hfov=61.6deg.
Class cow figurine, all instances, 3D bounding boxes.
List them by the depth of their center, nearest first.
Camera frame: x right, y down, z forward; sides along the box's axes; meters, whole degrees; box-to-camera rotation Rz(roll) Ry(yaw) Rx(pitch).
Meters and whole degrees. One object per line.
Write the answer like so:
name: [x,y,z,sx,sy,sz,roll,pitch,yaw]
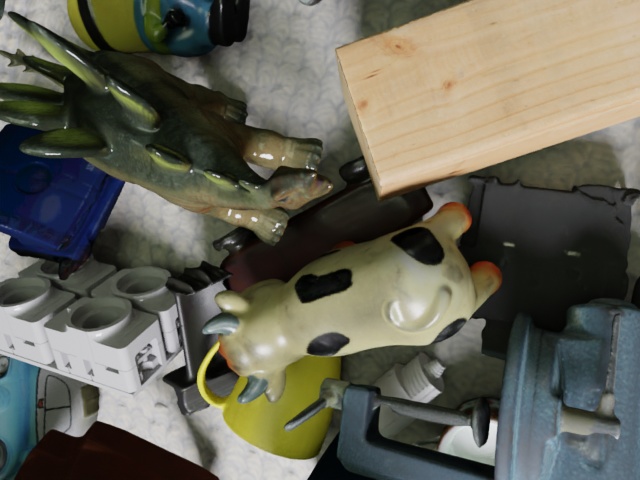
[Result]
cow figurine: [0.010,0.048,0.368,0.195,0.127,0.085,-18,99,36]

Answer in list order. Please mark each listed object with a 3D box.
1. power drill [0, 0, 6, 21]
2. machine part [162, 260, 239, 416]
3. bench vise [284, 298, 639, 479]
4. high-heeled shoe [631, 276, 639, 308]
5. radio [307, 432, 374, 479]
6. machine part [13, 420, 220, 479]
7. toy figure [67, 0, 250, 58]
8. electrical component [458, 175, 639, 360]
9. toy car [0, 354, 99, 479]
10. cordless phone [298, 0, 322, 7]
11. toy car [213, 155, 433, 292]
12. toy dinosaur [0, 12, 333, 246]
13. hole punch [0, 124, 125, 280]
power drill: [-0.286,-0.300,0.512,0.207,0.086,0.232,-25,62,32]
machine part: [-0.101,0.089,0.478,0.039,0.084,0.138,35,131,58]
bench vise: [0.106,0.139,0.324,0.241,0.128,0.223,5,85,26]
high-heeled shoe: [0.201,0.154,0.381,0.145,0.086,0.248,-15,80,38]
radio: [0.032,0.226,0.365,0.131,0.229,0.073,24,103,14]
machine part: [-0.202,0.285,0.494,0.201,0.087,0.201,33,107,-12]
toy figure: [-0.154,-0.208,0.492,0.180,0.082,0.089,18,98,18]
electrical component: [0.158,0.023,0.391,0.115,0.058,0.134,7,96,24]
toy car: [-0.289,0.176,0.568,0.103,0.109,0.161,-1,81,-3]
cordless phone: [-0.055,-0.246,0.427,0.184,0.089,0.146,60,146,5]
toy car: [-0.001,-0.001,0.456,0.202,0.053,0.089,-29,93,23]
toy dinosaur: [-0.155,-0.103,0.435,0.472,0.198,0.105,26,94,48]
hole punch: [-0.268,-0.045,0.521,0.116,0.092,0.142,7,61,23]
